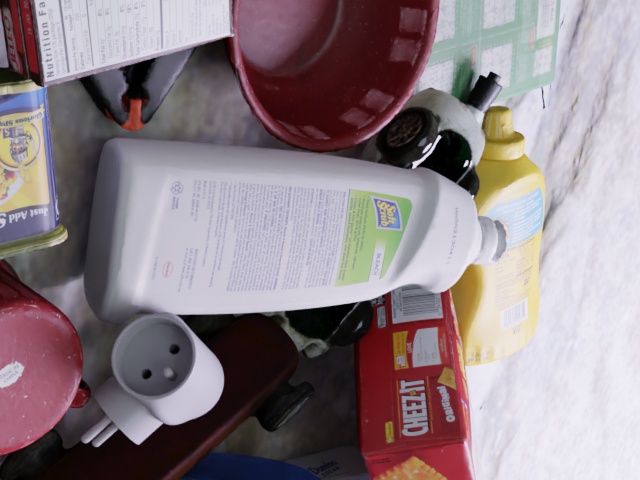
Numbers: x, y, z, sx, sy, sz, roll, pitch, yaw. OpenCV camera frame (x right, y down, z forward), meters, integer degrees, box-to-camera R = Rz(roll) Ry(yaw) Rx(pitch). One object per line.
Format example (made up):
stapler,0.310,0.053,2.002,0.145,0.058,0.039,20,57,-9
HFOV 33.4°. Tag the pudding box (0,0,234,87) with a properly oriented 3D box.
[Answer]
pudding box,-0.095,-0.130,0.500,0.113,0.039,0.090,-21,127,-33

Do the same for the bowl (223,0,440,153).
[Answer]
bowl,-0.003,-0.136,0.628,0.161,0.055,0.162,-18,118,-37

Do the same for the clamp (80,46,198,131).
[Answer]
clamp,-0.103,-0.161,0.538,0.164,0.036,0.210,1,111,-35

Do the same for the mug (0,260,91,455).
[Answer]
mug,-0.165,0.060,0.541,0.117,0.082,0.093,37,81,-45

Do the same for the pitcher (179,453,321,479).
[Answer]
pitcher,-0.050,0.266,0.673,0.149,0.145,0.243,9,89,-49

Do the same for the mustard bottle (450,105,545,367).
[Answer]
mustard bottle,0.129,-0.006,0.802,0.096,0.058,0.192,-20,120,-37

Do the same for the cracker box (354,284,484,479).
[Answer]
cracker box,0.076,0.156,0.745,0.072,0.164,0.213,-9,126,7

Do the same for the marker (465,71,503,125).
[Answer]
marker,0.093,-0.066,0.759,0.020,0.020,0.121,23,100,-45

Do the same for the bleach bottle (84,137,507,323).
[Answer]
bleach bottle,-0.004,0.001,0.624,0.250,0.068,0.102,4,105,-25

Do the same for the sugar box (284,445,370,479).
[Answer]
sugar box,-0.011,0.246,0.787,0.093,0.048,0.176,-5,111,-41

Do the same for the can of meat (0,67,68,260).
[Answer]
can of meat,-0.177,-0.035,0.509,0.101,0.058,0.084,-17,116,-37
